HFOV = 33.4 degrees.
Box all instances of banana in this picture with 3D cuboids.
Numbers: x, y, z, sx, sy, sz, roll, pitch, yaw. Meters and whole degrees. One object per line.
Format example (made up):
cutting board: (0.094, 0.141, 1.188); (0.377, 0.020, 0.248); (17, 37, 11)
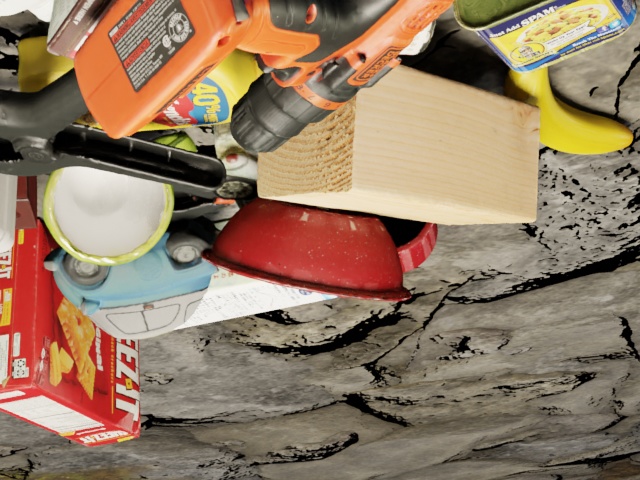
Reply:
banana: (0.195, -0.105, 0.863); (0.070, 0.037, 0.197); (-19, 153, 26)

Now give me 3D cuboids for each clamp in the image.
clamp: (-0.179, -0.075, 0.686); (0.210, 0.036, 0.164); (3, 158, 12)
clamp: (-0.161, -0.037, 0.922); (0.171, 0.039, 0.120); (5, 156, -13)

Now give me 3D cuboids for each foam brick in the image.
foam brick: (-0.273, -0.041, 0.870); (0.078, 0.051, 0.053); (-3, 155, -7)

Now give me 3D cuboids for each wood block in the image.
wood block: (0.061, -0.065, 0.759); (0.090, 0.091, 0.205); (-2, 175, 44)

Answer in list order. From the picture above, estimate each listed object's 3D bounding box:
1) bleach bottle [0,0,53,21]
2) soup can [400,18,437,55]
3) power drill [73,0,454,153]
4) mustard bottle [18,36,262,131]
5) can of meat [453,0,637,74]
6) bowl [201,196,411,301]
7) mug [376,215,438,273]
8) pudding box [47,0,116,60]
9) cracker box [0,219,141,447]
bleach bottle: (-0.226, -0.182, 0.559); (0.103, 0.068, 0.250); (-26, 152, 19)
soup can: (0.016, -0.153, 0.676); (0.102, 0.068, 0.069); (0, 155, -14)
power drill: (-0.035, -0.099, 0.575); (0.187, 0.057, 0.185); (-15, 161, -50)
mustard bottle: (-0.107, -0.112, 0.749); (0.191, 0.058, 0.096); (-6, 157, -3)
can of meat: (0.151, -0.160, 0.709); (0.102, 0.057, 0.083); (-19, 155, 27)
bowl: (-0.005, 0.001, 0.801); (0.162, 0.055, 0.162); (11, -174, -1)
mug: (0.051, -0.019, 0.964); (0.117, 0.093, 0.081); (4, 163, 13)
pudding box: (-0.109, -0.162, 0.572); (0.039, 0.113, 0.090); (18, 148, -28)
cracker box: (-0.249, 0.097, 1.043); (0.072, 0.164, 0.213); (-11, 155, 15)
